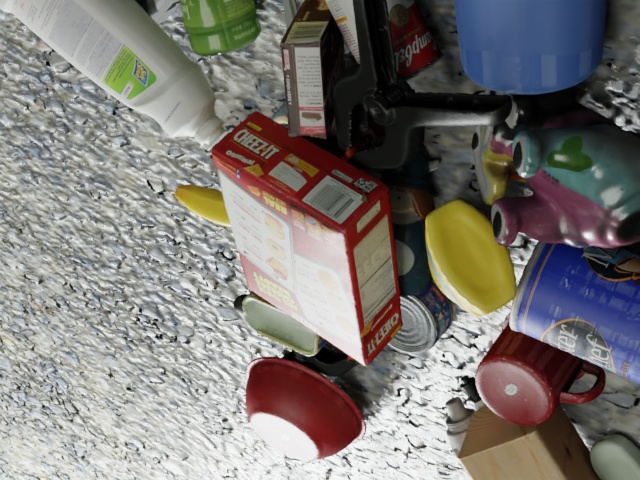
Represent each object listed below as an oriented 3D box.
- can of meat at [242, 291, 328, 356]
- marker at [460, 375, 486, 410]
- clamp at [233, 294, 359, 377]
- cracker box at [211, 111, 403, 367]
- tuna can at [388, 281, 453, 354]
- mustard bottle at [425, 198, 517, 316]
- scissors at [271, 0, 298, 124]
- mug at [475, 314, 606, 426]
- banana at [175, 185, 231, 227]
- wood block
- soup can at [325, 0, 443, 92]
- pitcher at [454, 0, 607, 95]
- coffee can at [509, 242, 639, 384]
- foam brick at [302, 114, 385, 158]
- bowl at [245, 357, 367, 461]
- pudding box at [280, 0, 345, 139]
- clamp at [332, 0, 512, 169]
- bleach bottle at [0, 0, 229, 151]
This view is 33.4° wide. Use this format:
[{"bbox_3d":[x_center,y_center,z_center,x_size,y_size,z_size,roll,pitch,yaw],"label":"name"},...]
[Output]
[{"bbox_3d":[-0.020,0.069,1.142,0.102,0.083,0.057,21,132,25],"label":"can of meat"},{"bbox_3d":[0.185,0.191,1.119,0.020,0.020,0.121,-28,101,46],"label":"marker"},{"bbox_3d":[-0.016,0.125,1.215,0.172,0.039,0.120,14,139,34],"label":"clamp"},{"bbox_3d":[-0.007,0.001,1.007,0.164,0.072,0.214,32,152,29],"label":"cracker box"},{"bbox_3d":[0.090,0.074,1.095,0.086,0.033,0.086,21,131,25],"label":"tuna can"},{"bbox_3d":[0.129,0.021,0.947,0.096,0.058,0.191,58,-179,7],"label":"mustard bottle"},{"bbox_3d":[-0.032,-0.151,1.034,0.096,0.016,0.201,-7,116,35],"label":"scissors"},{"bbox_3d":[0.209,0.124,1.004,0.117,0.081,0.093,18,130,28],"label":"mug"},{"bbox_3d":[-0.074,-0.042,1.136,0.198,0.037,0.069,-9,112,42],"label":"banana"},{"bbox_3d":[0.235,0.262,1.067,0.090,0.090,0.206,-27,102,29],"label":"wood block"},{"bbox_3d":[0.052,-0.186,0.908,0.069,0.068,0.102,-16,110,44],"label":"soup can"},{"bbox_3d":[0.138,-0.233,0.766,0.149,0.145,0.243,-129,23,-52],"label":"pitcher"},{"bbox_3d":[0.247,0.057,0.909,0.140,0.102,0.103,24,132,23],"label":"coffee can"},{"bbox_3d":[0.026,-0.100,0.993,0.078,0.051,0.053,-18,111,31],"label":"foam brick"},{"bbox_3d":[-0.029,0.209,1.247,0.162,0.055,0.162,22,146,16],"label":"bowl"},{"bbox_3d":[-0.003,-0.153,0.940,0.039,0.113,0.090,2,122,13],"label":"pudding box"},{"bbox_3d":[0.065,-0.110,0.863,0.165,0.036,0.210,46,152,14],"label":"clamp"},{"bbox_3d":[-0.190,-0.178,1.020,0.251,0.068,0.103,44,139,-1],"label":"bleach bottle"}]
